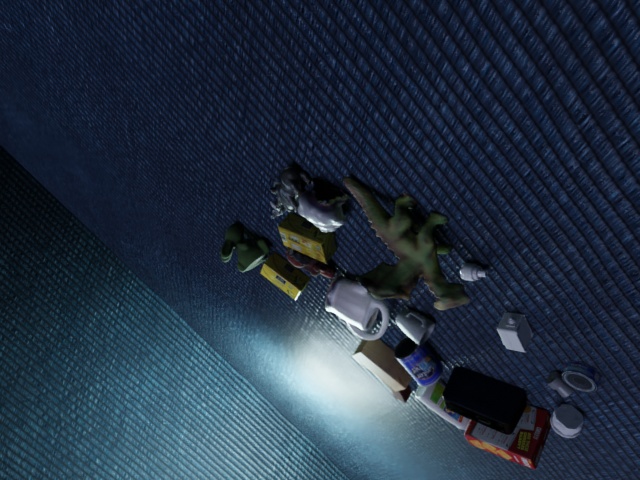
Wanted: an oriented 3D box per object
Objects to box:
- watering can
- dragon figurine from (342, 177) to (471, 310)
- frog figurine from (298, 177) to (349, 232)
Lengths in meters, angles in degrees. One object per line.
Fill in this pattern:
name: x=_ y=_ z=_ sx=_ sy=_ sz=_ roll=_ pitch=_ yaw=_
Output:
watering can: x=0.127 y=0.181 z=1.638 sx=0.226 sy=0.106 sz=0.339 roll=26 pitch=135 yaw=24
dragon figurine: x=0.176 y=0.025 z=1.225 sx=0.412 sy=0.247 sz=0.119 roll=29 pitch=153 yaw=14
frog figurine: x=0.004 y=-0.071 z=1.411 sx=0.137 sy=0.126 sz=0.155 roll=15 pitch=135 yaw=4
